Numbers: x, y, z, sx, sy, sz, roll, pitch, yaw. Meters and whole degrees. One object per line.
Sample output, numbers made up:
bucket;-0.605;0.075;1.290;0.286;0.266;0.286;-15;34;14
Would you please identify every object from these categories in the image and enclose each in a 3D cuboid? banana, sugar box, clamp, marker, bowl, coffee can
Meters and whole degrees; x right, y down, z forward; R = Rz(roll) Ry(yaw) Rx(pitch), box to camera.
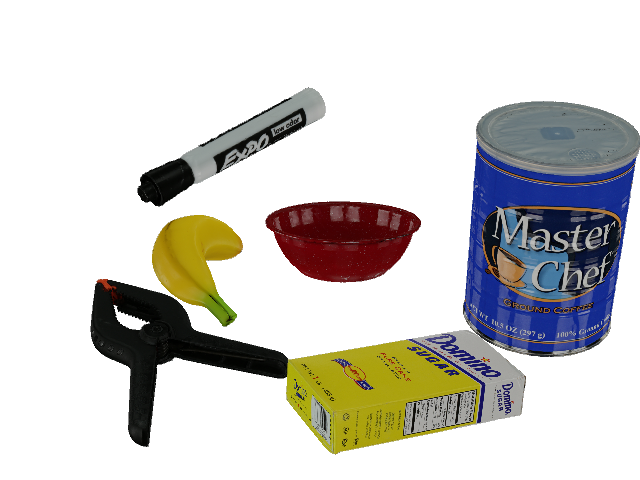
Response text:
banana;-0.092;0.013;0.796;0.037;0.069;0.198;-39;13;9
sugar box;0.070;0.121;0.880;0.176;0.048;0.093;-10;26;-23
clamp;-0.140;0.095;0.991;0.164;0.036;0.210;-16;39;-30
marker;-0.047;-0.051;0.573;0.120;0.020;0.020;-32;17;-31
bowl;0.024;0.004;1.109;0.162;0.055;0.162;0;16;0
coffee can;0.151;-0.009;0.711;0.103;0.140;0.103;0;29;0
